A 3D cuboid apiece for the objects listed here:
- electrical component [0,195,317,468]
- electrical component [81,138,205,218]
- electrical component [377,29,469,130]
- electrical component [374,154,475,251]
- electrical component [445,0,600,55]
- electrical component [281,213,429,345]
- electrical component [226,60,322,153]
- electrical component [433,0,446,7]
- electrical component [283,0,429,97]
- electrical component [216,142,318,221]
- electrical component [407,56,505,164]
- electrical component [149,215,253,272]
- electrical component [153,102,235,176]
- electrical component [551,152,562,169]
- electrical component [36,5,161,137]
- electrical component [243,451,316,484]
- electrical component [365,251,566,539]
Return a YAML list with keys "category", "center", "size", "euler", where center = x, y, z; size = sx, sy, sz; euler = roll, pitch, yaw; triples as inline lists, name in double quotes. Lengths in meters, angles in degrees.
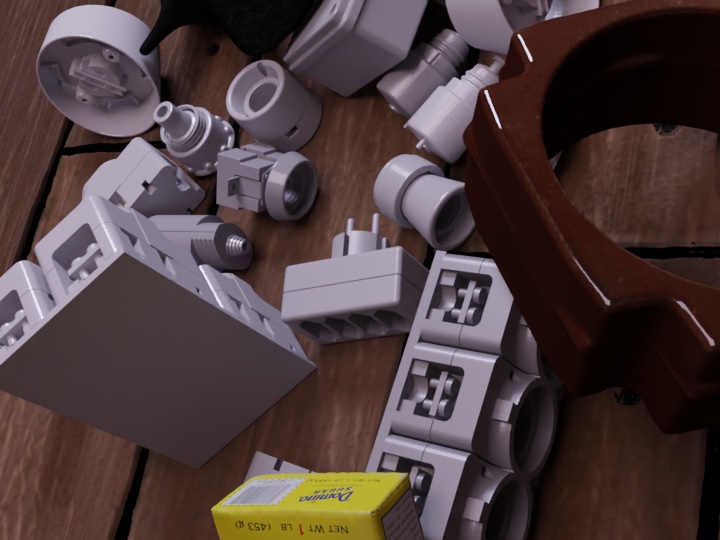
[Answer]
- category: "electrical component"
  center: [-0.126, 0.041, 0.644]
  size: [0.105, 0.186, 0.060]
  euler: [-41, 52, 9]
- category: "electrical component"
  center: [-0.171, -0.047, 0.804]
  size: [0.089, 0.050, 0.056]
  euler: [-50, 51, 1]
- category: "electrical component"
  center: [0.046, -0.132, 0.715]
  size: [0.078, 0.040, 0.040]
  euler: [-48, 51, 3]
- category: "electrical component"
  center: [0.041, -0.043, 0.671]
  size: [0.055, 0.045, 0.045]
  euler: [35, 88, 39]
- category: "electrical component"
  center: [0.101, -0.180, 0.671]
  size: [0.064, 0.099, 0.099]
  euler: [15, 75, 43]
- category: "electrical component"
  center: [0.000, 0.000, 0.674]
  size: [0.083, 0.047, 0.075]
  euler: [-10, 63, 28]
- category: "electrical component"
  center: [-0.063, -0.118, 0.773]
  size: [0.055, 0.047, 0.055]
  euler: [-14, 60, 26]
- category: "electrical component"
  center: [0.070, -0.214, 0.742]
  size: [0.044, 0.044, 0.065]
  euler: [15, 81, 37]
- category: "electrical component"
  center: [0.005, -0.186, 0.729]
  size: [0.109, 0.056, 0.108]
  euler: [-14, 53, 67]
- category: "electrical component"
  center: [-0.063, -0.061, 0.741]
  size: [0.055, 0.066, 0.048]
  euler: [17, 115, 29]
- category: "electrical component"
  center: [0.065, -0.104, 0.689]
  size: [0.078, 0.040, 0.040]
  euler: [-49, 51, 2]
- category: "electrical component"
  center: [-0.112, -0.017, 0.756]
  size: [0.081, 0.043, 0.043]
  euler: [2, 68, 33]
- category: "electrical component"
  center: [-0.127, -0.102, 0.796]
  size: [0.048, 0.062, 0.048]
  euler: [-14, 60, 26]
- category: "electrical component"
  center: [0.103, -0.080, 0.651]
  size: [0.043, 0.043, 0.081]
  euler: [18, 78, 37]
- category: "electrical component"
  center: [-0.205, -0.158, 0.855]
  size: [0.099, 0.099, 0.064]
  euler: [-17, 53, 25]
- category: "electrical component"
  center: [-0.026, 0.147, 0.615]
  size: [0.089, 0.050, 0.055]
  euler: [12, 74, 36]
- category: "electrical component"
  center: [0.064, 0.078, 0.567]
  size: [0.062, 0.089, 0.150]
  euler: [8, 72, 35]
